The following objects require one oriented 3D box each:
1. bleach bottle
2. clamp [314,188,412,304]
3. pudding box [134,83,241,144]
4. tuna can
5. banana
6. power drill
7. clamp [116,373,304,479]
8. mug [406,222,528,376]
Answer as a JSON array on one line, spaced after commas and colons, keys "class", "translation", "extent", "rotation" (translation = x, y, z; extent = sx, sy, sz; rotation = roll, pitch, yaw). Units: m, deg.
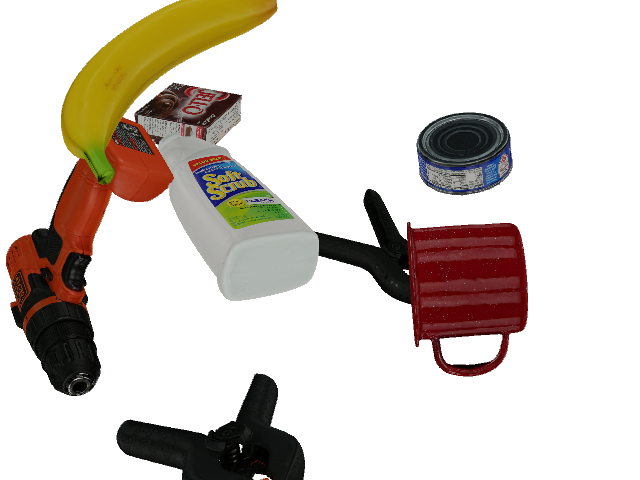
[{"class": "bleach bottle", "translation": [-0.103, -0.038, 1.038], "extent": [0.102, 0.068, 0.251], "rotation": [-9, 35, -30]}, {"class": "clamp", "translation": [0.073, 0.022, 1.249], "extent": [0.164, 0.036, 0.210], "rotation": [-22, 51, -39]}, {"class": "pudding box", "translation": [-0.153, -0.144, 1.244], "extent": [0.090, 0.039, 0.113], "rotation": [11, 32, 14]}, {"class": "tuna can", "translation": [0.131, -0.081, 0.971], "extent": [0.086, 0.034, 0.086], "rotation": [-8, 39, 6]}, {"class": "banana", "translation": [-0.105, -0.110, 0.679], "extent": [0.069, 0.197, 0.037], "rotation": [31, -33, 8]}, {"class": "power drill", "translation": [-0.186, 0.005, 0.844], "extent": [0.057, 0.188, 0.185], "rotation": [16, 25, -39]}, {"class": "clamp", "translation": [-0.070, 0.142, 0.706], "extent": [0.120, 0.039, 0.172], "rotation": [-20, 18, -10]}, {"class": "mug", "translation": [0.108, 0.041, 0.784], "extent": [0.081, 0.117, 0.093], "rotation": [-4, -16, 4]}]
